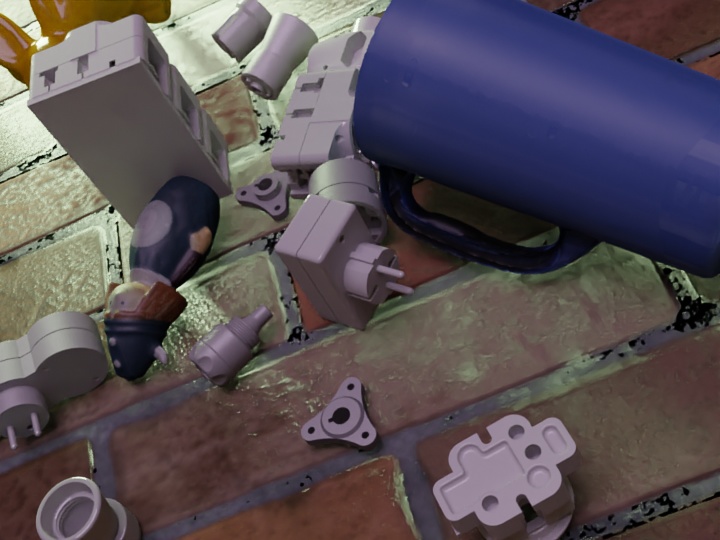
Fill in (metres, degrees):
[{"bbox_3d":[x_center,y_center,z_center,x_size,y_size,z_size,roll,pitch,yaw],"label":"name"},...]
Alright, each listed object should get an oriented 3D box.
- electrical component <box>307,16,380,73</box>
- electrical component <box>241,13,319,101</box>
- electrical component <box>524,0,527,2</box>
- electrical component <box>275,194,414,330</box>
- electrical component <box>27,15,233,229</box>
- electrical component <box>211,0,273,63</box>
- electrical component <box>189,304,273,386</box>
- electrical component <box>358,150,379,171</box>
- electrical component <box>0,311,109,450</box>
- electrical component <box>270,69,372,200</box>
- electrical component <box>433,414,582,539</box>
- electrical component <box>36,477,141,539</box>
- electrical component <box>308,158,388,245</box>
[{"bbox_3d":[0.007,-0.172,0.848,0.077,0.043,0.079,1,56,25],"label":"electrical component"},{"bbox_3d":[-0.069,-0.173,0.884,0.044,0.044,0.065,19,70,33],"label":"electrical component"},{"bbox_3d":[0.101,-0.171,0.795,0.054,0.059,0.095,-27,50,3],"label":"electrical component"},{"bbox_3d":[0.000,0.000,0.698,0.076,0.083,0.047,16,63,32],"label":"electrical component"},{"bbox_3d":[-0.169,-0.110,0.809,0.089,0.150,0.061,-19,52,10],"label":"electrical component"},{"bbox_3d":[-0.100,-0.206,0.923,0.046,0.040,0.040,-47,51,-6],"label":"electrical component"},{"bbox_3d":[-0.085,0.048,0.732,0.061,0.035,0.035,-44,51,-14],"label":"electrical component"},{"bbox_3d":[0.039,-0.095,0.779,0.078,0.040,0.040,-33,49,-2],"label":"electrical component"},{"bbox_3d":[-0.240,0.092,0.755,0.138,0.052,0.073,-29,50,1],"label":"electrical component"},{"bbox_3d":[-0.022,-0.102,0.804,0.056,0.050,0.089,0,56,24],"label":"electrical component"},{"bbox_3d":[0.085,0.121,0.589,0.078,0.057,0.058,-30,49,1],"label":"electrical component"},{"bbox_3d":[-0.168,0.161,0.672,0.045,0.055,0.045,-12,52,16],"label":"electrical component"},{"bbox_3d":[-0.010,-0.045,0.756,0.055,0.055,0.047,-17,47,11],"label":"electrical component"}]
